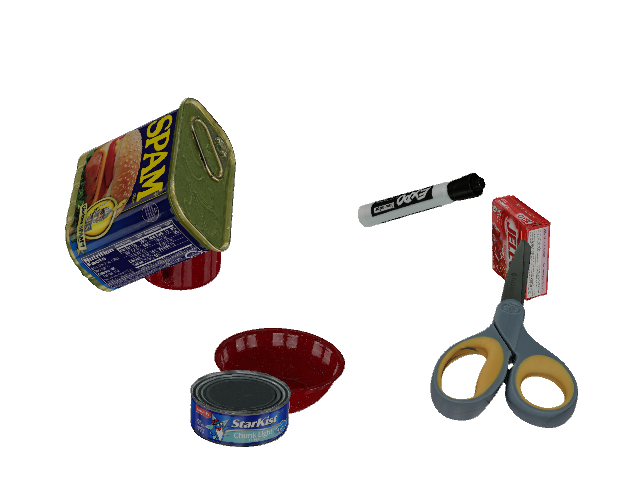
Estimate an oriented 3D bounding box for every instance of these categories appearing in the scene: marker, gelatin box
[{"bbox_3d":[0.080,-0.032,0.852,0.121,0.020,0.020,-15,-10,42],"label":"marker"},{"bbox_3d":[0.209,0.007,1.123,0.030,0.089,0.073,-14,30,-16],"label":"gelatin box"}]

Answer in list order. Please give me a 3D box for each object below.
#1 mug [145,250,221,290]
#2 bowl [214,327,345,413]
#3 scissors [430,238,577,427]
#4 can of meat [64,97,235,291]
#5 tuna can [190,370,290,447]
[{"bbox_3d":[-0.140,0.001,1.034,0.093,0.081,0.117,9,31,7],"label":"mug"},{"bbox_3d":[-0.052,0.168,1.325,0.162,0.055,0.162,4,22,-2],"label":"bowl"},{"bbox_3d":[0.139,0.059,0.695,0.096,0.016,0.201,19,37,24],"label":"scissors"},{"bbox_3d":[-0.103,-0.026,0.646,0.084,0.102,0.057,-22,-47,22],"label":"can of meat"},{"bbox_3d":[-0.069,0.143,0.913,0.086,0.034,0.086,3,16,-1],"label":"tuna can"}]
